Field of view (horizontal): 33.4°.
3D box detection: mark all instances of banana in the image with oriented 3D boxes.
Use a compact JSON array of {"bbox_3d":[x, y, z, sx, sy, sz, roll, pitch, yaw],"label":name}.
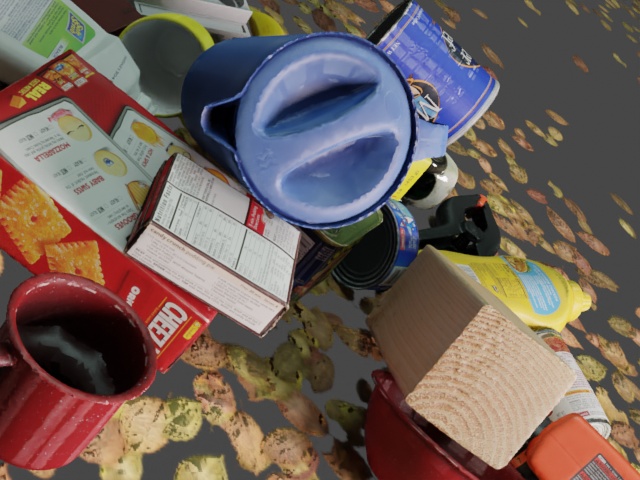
[{"bbox_3d":[-0.069,-0.199,1.137,0.069,0.037,0.197,10,32,-3],"label":"banana"}]

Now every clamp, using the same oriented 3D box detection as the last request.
[{"bbox_3d":[0.142,-0.003,1.113,0.120,0.039,0.171,38,32,-16],"label":"clamp"}]

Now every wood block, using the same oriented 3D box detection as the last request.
[{"bbox_3d":[0.109,0.083,0.831,0.090,0.091,0.206,37,5,-11],"label":"wood block"}]

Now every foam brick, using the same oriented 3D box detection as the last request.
[{"bbox_3d":[-0.204,-0.188,0.949,0.053,0.051,0.078,42,30,0],"label":"foam brick"}]

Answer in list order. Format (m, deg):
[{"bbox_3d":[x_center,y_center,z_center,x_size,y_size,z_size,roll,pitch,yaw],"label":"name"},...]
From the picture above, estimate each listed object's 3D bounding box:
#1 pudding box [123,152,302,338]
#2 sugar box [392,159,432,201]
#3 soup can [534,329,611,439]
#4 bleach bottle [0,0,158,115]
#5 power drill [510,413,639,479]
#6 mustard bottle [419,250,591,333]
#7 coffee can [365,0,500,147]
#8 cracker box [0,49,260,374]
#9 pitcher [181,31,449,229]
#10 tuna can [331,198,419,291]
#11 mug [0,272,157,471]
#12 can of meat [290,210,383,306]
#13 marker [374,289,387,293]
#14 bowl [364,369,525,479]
[{"bbox_3d":[-0.070,0.002,0.725,0.113,0.039,0.090,32,33,-15],"label":"pudding box"},{"bbox_3d":[0.009,-0.088,1.018,0.176,0.093,0.048,21,34,-29],"label":"sugar box"},{"bbox_3d":[0.211,0.142,0.970,0.068,0.069,0.102,14,40,-38],"label":"soup can"},{"bbox_3d":[-0.242,-0.164,0.854,0.250,0.068,0.102,37,60,-20],"label":"bleach bottle"},{"bbox_3d":[0.186,0.172,0.828,0.184,0.057,0.187,46,-3,8],"label":"power drill"},{"bbox_3d":[0.181,0.056,1.018,0.191,0.058,0.096,3,39,-28],"label":"mustard bottle"},{"bbox_3d":[0.116,-0.186,1.196,0.140,0.103,0.102,41,29,-13],"label":"coffee can"},{"bbox_3d":[-0.151,-0.026,0.775,0.213,0.072,0.164,39,31,-5],"label":"cracker box"},{"bbox_3d":[-0.021,-0.095,0.824,0.149,0.145,0.243,50,-6,-22],"label":"pitcher"},{"bbox_3d":[0.046,0.002,0.947,0.033,0.086,0.086,7,44,-47],"label":"tuna can"},{"bbox_3d":[-0.162,0.079,0.610,0.117,0.082,0.093,0,49,-49],"label":"mug"},{"bbox_3d":[-0.006,0.001,0.891,0.057,0.084,0.102,45,30,7],"label":"can of meat"},{"bbox_3d":[0.064,0.013,1.021,0.020,0.020,0.121,35,31,-11],"label":"marker"},{"bbox_3d":[0.086,0.166,0.775,0.162,0.055,0.162,37,6,-5],"label":"bowl"}]
